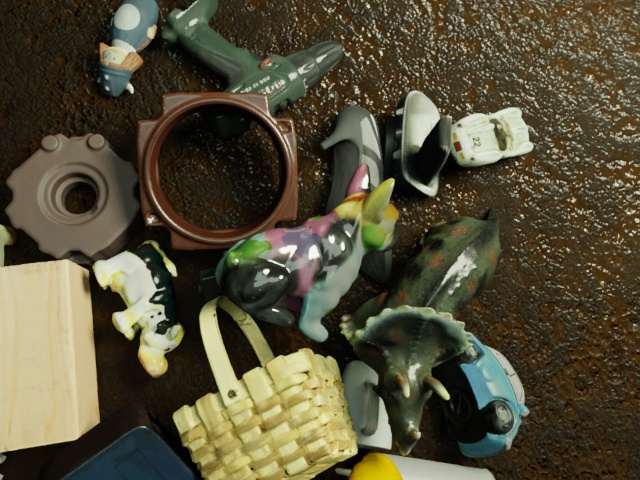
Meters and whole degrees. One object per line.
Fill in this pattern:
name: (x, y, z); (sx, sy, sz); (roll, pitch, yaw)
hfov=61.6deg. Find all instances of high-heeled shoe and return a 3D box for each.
high-heeled shoe: (0.071, -0.070, 0.788); (0.145, 0.086, 0.248); (-36, 110, -49)

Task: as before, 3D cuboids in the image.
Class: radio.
radio: (-0.189, 0.304, 0.606); (0.131, 0.073, 0.229); (-39, 111, -15)

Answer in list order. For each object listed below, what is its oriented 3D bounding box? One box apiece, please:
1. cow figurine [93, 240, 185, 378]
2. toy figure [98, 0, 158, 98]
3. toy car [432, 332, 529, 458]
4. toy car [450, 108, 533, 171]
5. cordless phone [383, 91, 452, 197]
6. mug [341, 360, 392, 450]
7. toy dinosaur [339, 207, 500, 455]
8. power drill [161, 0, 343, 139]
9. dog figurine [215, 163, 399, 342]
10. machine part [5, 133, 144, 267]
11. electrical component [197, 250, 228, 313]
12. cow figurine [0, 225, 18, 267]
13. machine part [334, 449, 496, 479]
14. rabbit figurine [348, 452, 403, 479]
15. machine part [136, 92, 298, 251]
cow figurine: (-0.218, 0.087, 0.697); (0.098, 0.068, 0.167); (-26, 83, -19)
toy figure: (-0.281, -0.280, 0.773); (0.064, 0.057, 0.154); (8, 75, 33)
toy car: (0.216, 0.200, 0.723); (0.103, 0.109, 0.162); (-4, 65, -32)
toy car: (0.255, -0.150, 0.788); (0.202, 0.056, 0.073); (-19, 89, -41)
cordless phone: (0.145, -0.149, 0.739); (0.089, 0.184, 0.146); (7, 77, -2)
mug: (0.055, 0.209, 0.692); (0.081, 0.109, 0.107); (6, 65, 0)
toy dinosaur: (0.155, 0.049, 0.663); (0.131, 0.192, 0.405); (40, 65, -3)
power drill: (-0.109, -0.273, 0.790); (0.232, 0.086, 0.207); (-45, 95, -12)
dog figurine: (-0.001, -0.002, 0.658); (0.191, 0.109, 0.219); (28, 97, -30)
machine part: (-0.321, -0.055, 0.716); (0.179, 0.056, 0.179); (1, 79, -8)
electrical component: (-0.129, 0.056, 0.709); (0.063, 0.093, 0.021); (-11, 38, -11)
cow figurine: (-0.429, 0.062, 0.638); (0.085, 0.127, 0.195); (1, 75, -5)
machine part: (0.135, 0.321, 0.689); (0.243, 0.079, 0.079); (10, 77, -5)
rabbit figurine: (0.035, 0.306, 0.577); (0.173, 0.121, 0.163); (-30, 54, -35)
machine part: (-0.131, -0.090, 0.705); (0.201, 0.087, 0.201); (-2, 100, -9)
